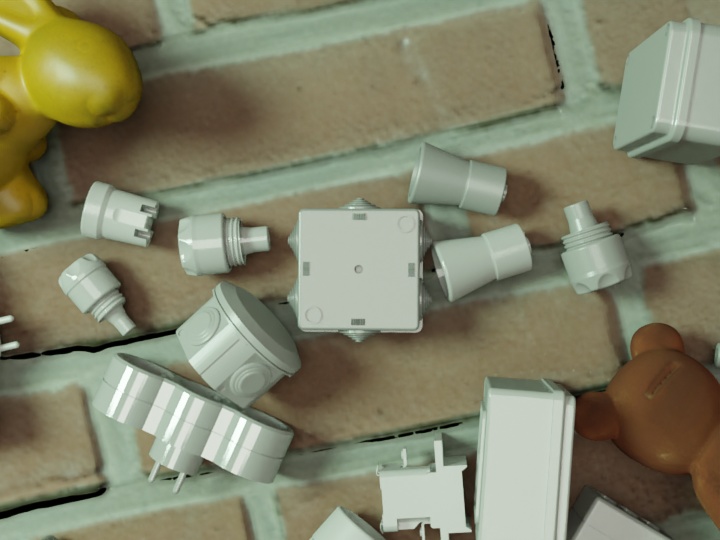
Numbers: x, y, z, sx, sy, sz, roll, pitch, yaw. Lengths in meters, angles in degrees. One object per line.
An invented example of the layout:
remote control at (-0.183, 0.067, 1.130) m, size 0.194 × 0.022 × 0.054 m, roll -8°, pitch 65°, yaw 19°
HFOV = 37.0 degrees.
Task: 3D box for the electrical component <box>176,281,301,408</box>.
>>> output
electrical component at (-0.083, 0.051, 0.738) m, size 0.051 × 0.080 × 0.080 m, roll -42°, pitch 88°, yaw 7°

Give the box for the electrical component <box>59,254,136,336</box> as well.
electrical component at (-0.183, 0.020, 0.764) m, size 0.035 × 0.035 × 0.061 m, roll -40°, pitch 91°, yaw 1°

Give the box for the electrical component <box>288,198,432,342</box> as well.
electrical component at (0.000, 0.000, 0.751) m, size 0.100 × 0.048 × 0.099 m, roll 0°, pitch 89°, yaw 2°

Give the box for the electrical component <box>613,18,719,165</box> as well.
electrical component at (0.213, -0.115, 0.713) m, size 0.057 × 0.113 × 0.078 m, roll 9°, pitch 89°, yaw -1°

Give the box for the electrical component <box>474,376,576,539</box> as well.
electrical component at (0.107, 0.129, 0.715) m, size 0.056 × 0.109 × 0.108 m, roll 4°, pitch 89°, yaw 5°

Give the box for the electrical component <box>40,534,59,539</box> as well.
electrical component at (-0.232, 0.273, 0.748) m, size 0.089 × 0.062 × 0.150 m, roll 36°, pitch 90°, yaw 2°

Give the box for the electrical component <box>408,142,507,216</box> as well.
electrical component at (0.070, -0.061, 0.754) m, size 0.065 × 0.044 × 0.044 m, roll 13°, pitch 90°, yaw -3°

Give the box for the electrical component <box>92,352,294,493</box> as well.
electrical component at (-0.123, 0.119, 0.751) m, size 0.138 × 0.052 × 0.073 m, roll 24°, pitch 90°, yaw 2°

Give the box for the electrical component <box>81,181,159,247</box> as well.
electrical component at (-0.170, -0.038, 0.763) m, size 0.046 × 0.040 × 0.040 m, roll 14°, pitch 90°, yaw -4°

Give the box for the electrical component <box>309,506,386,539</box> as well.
electrical component at (-0.010, 0.197, 0.746) m, size 0.055 × 0.055 × 0.047 m, roll 38°, pitch 87°, yaw 2°

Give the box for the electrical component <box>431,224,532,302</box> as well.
electrical component at (0.087, -0.008, 0.753) m, size 0.065 × 0.044 × 0.044 m, roll -17°, pitch 89°, yaw -3°

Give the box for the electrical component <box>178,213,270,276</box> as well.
electrical component at (-0.095, -0.019, 0.757) m, size 0.062 × 0.043 × 0.043 m, roll -6°, pitch 89°, yaw 0°

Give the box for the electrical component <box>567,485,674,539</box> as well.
electrical component at (0.169, 0.201, 0.742) m, size 0.066 × 0.047 × 0.076 m, roll 31°, pitch 90°, yaw 2°

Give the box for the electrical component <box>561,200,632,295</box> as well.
electrical component at (0.160, -0.017, 0.748) m, size 0.043 × 0.043 × 0.062 m, roll -19°, pitch 87°, yaw 2°

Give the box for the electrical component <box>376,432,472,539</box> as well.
electrical component at (0.045, 0.157, 0.751) m, size 0.064 × 0.042 × 0.081 m, roll -4°, pitch 88°, yaw 6°

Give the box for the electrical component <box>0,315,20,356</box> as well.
electrical component at (-0.278, 0.051, 0.758) m, size 0.074 × 0.052 × 0.138 m, roll -13°, pitch 88°, yaw 2°

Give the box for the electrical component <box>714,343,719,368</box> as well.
electrical component at (0.279, 0.063, 0.743) m, size 0.062 × 0.048 × 0.048 m, roll 7°, pitch 89°, yaw 10°
